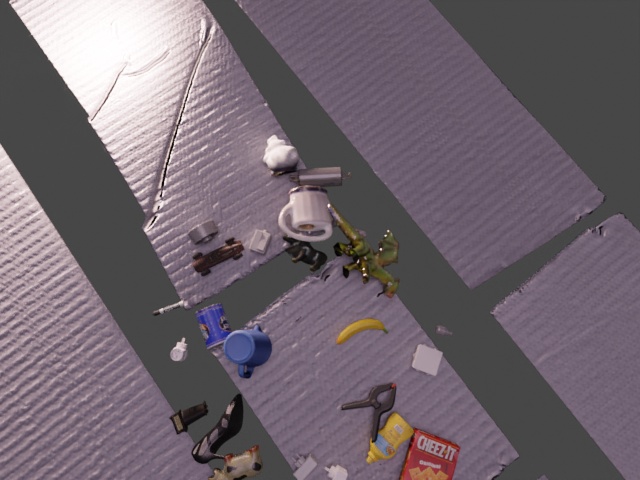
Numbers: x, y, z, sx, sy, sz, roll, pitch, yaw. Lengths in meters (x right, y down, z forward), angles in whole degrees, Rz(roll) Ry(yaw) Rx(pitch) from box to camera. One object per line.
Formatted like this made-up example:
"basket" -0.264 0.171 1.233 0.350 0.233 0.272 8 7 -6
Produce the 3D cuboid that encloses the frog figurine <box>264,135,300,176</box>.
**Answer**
"frog figurine" -0.156 -0.339 2.025 0.137 0.123 0.159 -14 90 16

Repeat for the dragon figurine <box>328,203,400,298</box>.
"dragon figurine" 0.190 0.030 1.946 0.244 0.121 0.412 -15 84 -33

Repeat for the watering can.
"watering can" 0.006 -0.100 1.980 0.348 0.102 0.228 0 69 -20
